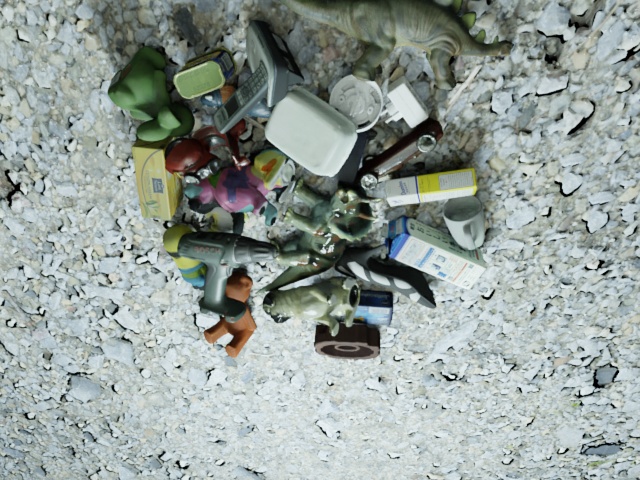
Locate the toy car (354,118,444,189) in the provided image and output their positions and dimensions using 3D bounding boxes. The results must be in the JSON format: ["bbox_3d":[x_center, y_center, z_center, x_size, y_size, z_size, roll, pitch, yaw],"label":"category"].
[{"bbox_3d":[0.154,-0.166,1.059,0.202,0.089,0.053,-34,-64,26],"label":"toy car"}]

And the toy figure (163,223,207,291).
[{"bbox_3d":[-0.305,0.042,1.267,0.082,0.089,0.179,-10,-60,8],"label":"toy figure"}]

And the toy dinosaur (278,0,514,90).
[{"bbox_3d":[0.113,-0.375,0.918,0.472,0.105,0.198,5,-62,-6],"label":"toy dinosaur"}]

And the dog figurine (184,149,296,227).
[{"bbox_3d":[-0.181,-0.127,1.123,0.219,0.108,0.191,23,-94,16],"label":"dog figurine"}]

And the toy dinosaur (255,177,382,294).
[{"bbox_3d":[-0.005,0.004,1.189,0.192,0.131,0.404,21,-49,-6],"label":"toy dinosaur"}]

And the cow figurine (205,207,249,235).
[{"bbox_3d":[-0.209,-0.022,1.226,0.098,0.068,0.167,3,-54,-1],"label":"cow figurine"}]

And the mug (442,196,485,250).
[{"bbox_3d":[0.313,-0.024,1.130,0.081,0.110,0.107,-20,-47,14],"label":"mug"}]

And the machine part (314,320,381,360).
[{"bbox_3d":[0.069,0.253,1.342,0.179,0.056,0.179,4,-27,2],"label":"machine part"}]

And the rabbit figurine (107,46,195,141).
[{"bbox_3d":[-0.308,-0.262,1.037,0.121,0.159,0.170,-38,-53,18],"label":"rabbit figurine"}]

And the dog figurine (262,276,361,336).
[{"bbox_3d":[-0.019,0.132,1.244,0.191,0.172,0.121,7,-78,32],"label":"dog figurine"}]

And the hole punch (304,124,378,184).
[{"bbox_3d":[0.032,-0.180,1.070,0.142,0.092,0.115,16,-59,1],"label":"hole punch"}]

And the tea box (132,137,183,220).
[{"bbox_3d":[-0.343,-0.139,1.143,0.068,0.098,0.169,7,-57,2],"label":"tea box"}]

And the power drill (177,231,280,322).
[{"bbox_3d":[-0.201,0.078,1.181,0.232,0.086,0.207,13,-54,13],"label":"power drill"}]

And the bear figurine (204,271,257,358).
[{"bbox_3d":[-0.219,0.170,1.321,0.120,0.132,0.195,25,-42,28],"label":"bear figurine"}]

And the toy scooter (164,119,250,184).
[{"bbox_3d":[-0.209,-0.167,1.050,0.184,0.135,0.075,-35,-28,-7],"label":"toy scooter"}]

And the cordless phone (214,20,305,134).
[{"bbox_3d":[-0.133,-0.288,0.980,0.184,0.147,0.088,-36,-30,23],"label":"cordless phone"}]

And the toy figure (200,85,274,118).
[{"bbox_3d":[-0.154,-0.271,1.048,0.155,0.058,0.064,9,-34,-2],"label":"toy figure"}]

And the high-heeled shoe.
[{"bbox_3d":[0.152,0.102,1.254,0.145,0.086,0.248,-31,-68,30],"label":"high-heeled shoe"}]

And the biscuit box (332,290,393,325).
[{"bbox_3d":[0.077,0.160,1.311,0.203,0.063,0.059,3,-56,5],"label":"biscuit box"}]
